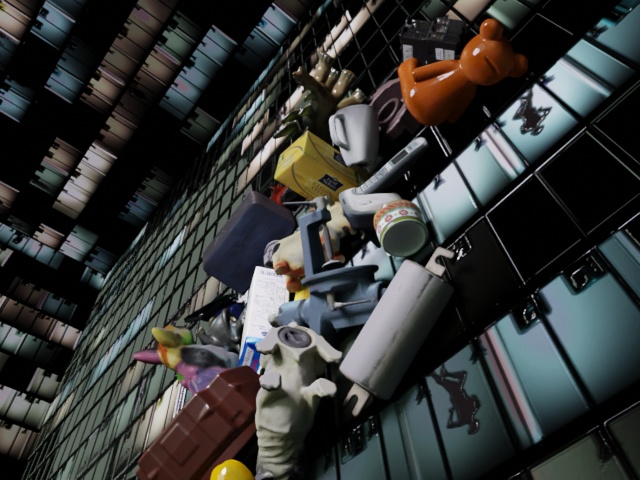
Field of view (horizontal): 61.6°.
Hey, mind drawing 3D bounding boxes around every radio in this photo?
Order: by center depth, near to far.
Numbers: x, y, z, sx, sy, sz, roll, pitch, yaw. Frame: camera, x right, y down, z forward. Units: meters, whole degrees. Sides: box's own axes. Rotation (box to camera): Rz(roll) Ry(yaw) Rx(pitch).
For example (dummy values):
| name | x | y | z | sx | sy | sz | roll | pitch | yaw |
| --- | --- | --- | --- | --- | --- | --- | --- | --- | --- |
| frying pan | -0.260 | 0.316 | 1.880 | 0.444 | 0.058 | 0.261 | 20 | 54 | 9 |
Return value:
| name | x | y | z | sx | sy | sz | roll | pitch | yaw |
| --- | --- | --- | --- | --- | --- | --- | --- | --- | --- |
| radio | -0.173 | 0.005 | 1.284 | 0.229 | 0.131 | 0.073 | -51 | 26 | 14 |

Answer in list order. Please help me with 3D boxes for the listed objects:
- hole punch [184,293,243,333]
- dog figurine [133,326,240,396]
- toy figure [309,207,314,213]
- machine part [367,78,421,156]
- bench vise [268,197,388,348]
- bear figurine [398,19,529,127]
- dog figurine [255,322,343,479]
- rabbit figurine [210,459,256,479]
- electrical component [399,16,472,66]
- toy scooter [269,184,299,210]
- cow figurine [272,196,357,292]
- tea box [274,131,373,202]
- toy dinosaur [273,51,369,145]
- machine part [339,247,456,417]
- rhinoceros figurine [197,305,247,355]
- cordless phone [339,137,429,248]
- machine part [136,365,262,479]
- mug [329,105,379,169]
| name | x | y | z | sx | sy | sz | roll | pitch | yaw |
| --- | --- | --- | --- | --- | --- | --- | --- | --- | --- |
| hole punch | -0.238 | 0.187 | 1.262 | 0.116 | 0.092 | 0.142 | -36 | 7 | -35 |
| dog figurine | -0.231 | 0.246 | 0.990 | 0.108 | 0.219 | 0.192 | -52 | 23 | 21 |
| toy figure | -0.006 | -0.033 | 1.106 | 0.064 | 0.057 | 0.154 | -14 | 44 | 52 |
| machine part | 0.147 | -0.250 | 1.086 | 0.179 | 0.056 | 0.179 | -42 | 29 | 30 |
| bench vise | 0.002 | 0.056 | 0.848 | 0.224 | 0.129 | 0.240 | -20 | 77 | 44 |
| bear figurine | 0.231 | -0.280 | 0.886 | 0.196 | 0.120 | 0.132 | -37 | 27 | 35 |
| dog figurine | -0.049 | 0.234 | 0.766 | 0.172 | 0.121 | 0.190 | -72 | -3 | -63 |
| rabbit figurine | -0.122 | 0.370 | 0.703 | 0.163 | 0.122 | 0.173 | 44 | 128 | 40 |
| electrical component | 0.215 | -0.337 | 0.969 | 0.114 | 0.134 | 0.058 | 68 | -139 | -65 |
| toy scooter | -0.122 | -0.083 | 1.369 | 0.184 | 0.075 | 0.135 | -48 | 25 | 12 |
| cow figurine | -0.002 | -0.003 | 1.005 | 0.195 | 0.085 | 0.127 | -33 | 37 | 5 |
| tea box | 0.009 | -0.123 | 1.045 | 0.098 | 0.169 | 0.068 | -35 | 35 | 44 |
| toy dinosaur | -0.001 | -0.261 | 1.135 | 0.198 | 0.105 | 0.471 | -48 | -10 | 7 |
| machine part | 0.099 | 0.114 | 0.695 | 0.243 | 0.079 | 0.079 | -59 | 24 | -3 |
| rhinoceros figurine | -0.197 | 0.211 | 1.101 | 0.190 | 0.112 | 0.073 | -56 | -6 | 8 |
| cordless phone | 0.123 | -0.090 | 0.894 | 0.184 | 0.088 | 0.147 | -45 | 17 | 12 |
| machine part | -0.164 | 0.297 | 0.825 | 0.201 | 0.087 | 0.201 | -50 | -12 | 1 |
| mug | 0.066 | -0.191 | 1.007 | 0.081 | 0.109 | 0.107 | -14 | 82 | 43 |
